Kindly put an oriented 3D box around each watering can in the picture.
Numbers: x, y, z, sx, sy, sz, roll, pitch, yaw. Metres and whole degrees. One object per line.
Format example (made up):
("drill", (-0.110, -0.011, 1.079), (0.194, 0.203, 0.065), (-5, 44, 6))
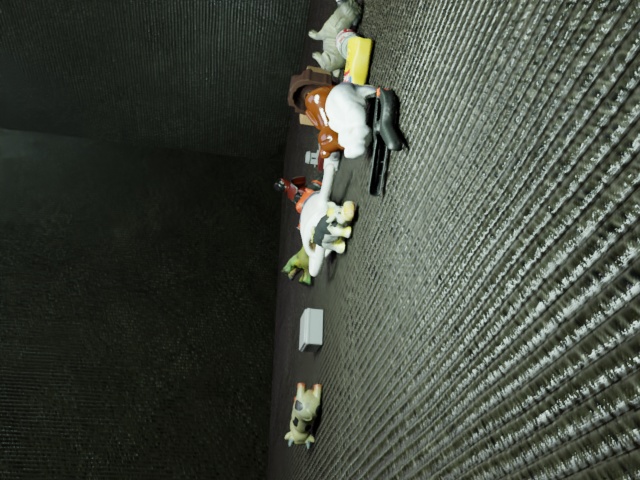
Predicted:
("watering can", (0.004, -0.072, 1.427), (0.228, 0.104, 0.341), (-101, 18, -65))

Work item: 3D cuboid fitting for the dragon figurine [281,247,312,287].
("dragon figurine", (-0.049, 0.035, 1.859), (0.408, 0.122, 0.244), (159, 134, -79))

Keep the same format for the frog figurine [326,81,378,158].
("frog figurine", (0.063, -0.263, 1.143), (0.137, 0.122, 0.160), (4, 76, 63))
